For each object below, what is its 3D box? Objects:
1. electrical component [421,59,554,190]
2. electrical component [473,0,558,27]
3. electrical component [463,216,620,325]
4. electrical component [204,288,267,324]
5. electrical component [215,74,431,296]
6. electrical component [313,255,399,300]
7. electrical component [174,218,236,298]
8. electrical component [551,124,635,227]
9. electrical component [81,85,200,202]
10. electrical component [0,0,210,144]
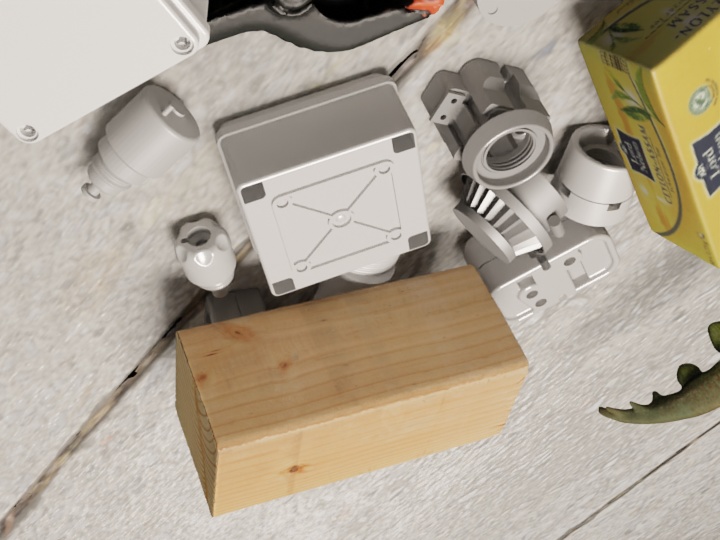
[{"bbox_3d":[0.082,-0.086,0.651,0.078,0.057,0.058,6,134,-32],"label":"electrical component"},{"bbox_3d":[0.080,-0.175,0.528,0.052,0.073,0.138,-18,143,-5],"label":"electrical component"},{"bbox_3d":[0.125,-0.013,0.760,0.095,0.059,0.053,-29,142,8],"label":"electrical component"},{"bbox_3d":[-0.069,0.055,0.757,0.076,0.047,0.083,-8,141,-19],"label":"electrical component"},{"bbox_3d":[-0.019,-0.049,0.646,0.109,0.056,0.108,-19,143,-5],"label":"electrical component"},{"bbox_3d":[0.000,0.000,0.726,0.043,0.043,0.081,-1,138,-26],"label":"electrical component"},{"bbox_3d":[-0.095,-0.003,0.682,0.035,0.035,0.061,-19,145,-5],"label":"electrical component"},{"bbox_3d":[0.159,-0.064,0.720,0.055,0.055,0.047,-7,136,-19],"label":"electrical component"},{"bbox_3d":[-0.123,-0.066,0.587,0.078,0.040,0.040,-39,140,20],"label":"electrical component"},{"bbox_3d":[-0.139,-0.125,0.469,0.109,0.056,0.108,-24,133,20],"label":"electrical component"}]
